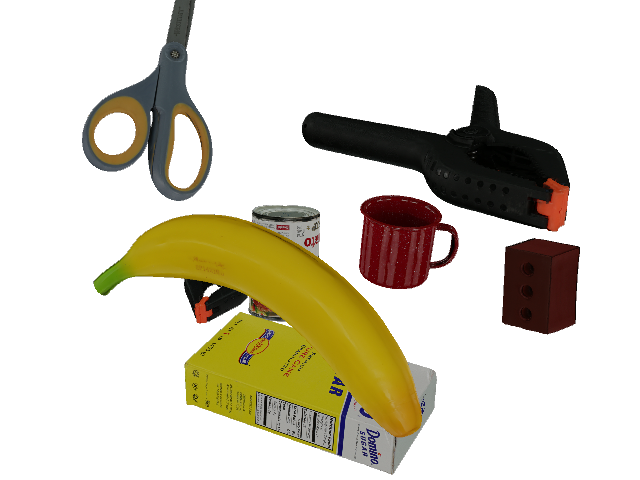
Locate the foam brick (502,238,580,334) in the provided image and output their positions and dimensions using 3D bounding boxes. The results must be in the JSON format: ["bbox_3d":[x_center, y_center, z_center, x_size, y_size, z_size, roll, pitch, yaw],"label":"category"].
[{"bbox_3d":[0.207,0.042,1.004,0.053,0.078,0.051,13,20,41],"label":"foam brick"}]

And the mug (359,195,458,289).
[{"bbox_3d":[0.100,0.004,1.226,0.117,0.081,0.093,3,25,-5],"label":"mug"}]

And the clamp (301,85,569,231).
[{"bbox_3d":[0.091,-0.059,0.736,0.164,0.036,0.210,-10,28,-18],"label":"clamp"}]

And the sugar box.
[{"bbox_3d":[-0.007,0.113,0.825,0.176,0.048,0.093,12,29,21],"label":"sugar box"}]

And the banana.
[{"bbox_3d":[-0.025,0.032,0.563,0.198,0.070,0.037,23,9,21],"label":"banana"}]

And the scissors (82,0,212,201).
[{"bbox_3d":[-0.120,-0.121,0.740,0.096,0.202,0.016,0,-22,-22],"label":"scissors"}]

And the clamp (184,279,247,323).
[{"bbox_3d":[-0.100,0.032,1.252,0.120,0.039,0.171,-1,40,11],"label":"clamp"}]

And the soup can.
[{"bbox_3d":[-0.035,0.021,1.041,0.068,0.102,0.068,2,12,-1],"label":"soup can"}]
